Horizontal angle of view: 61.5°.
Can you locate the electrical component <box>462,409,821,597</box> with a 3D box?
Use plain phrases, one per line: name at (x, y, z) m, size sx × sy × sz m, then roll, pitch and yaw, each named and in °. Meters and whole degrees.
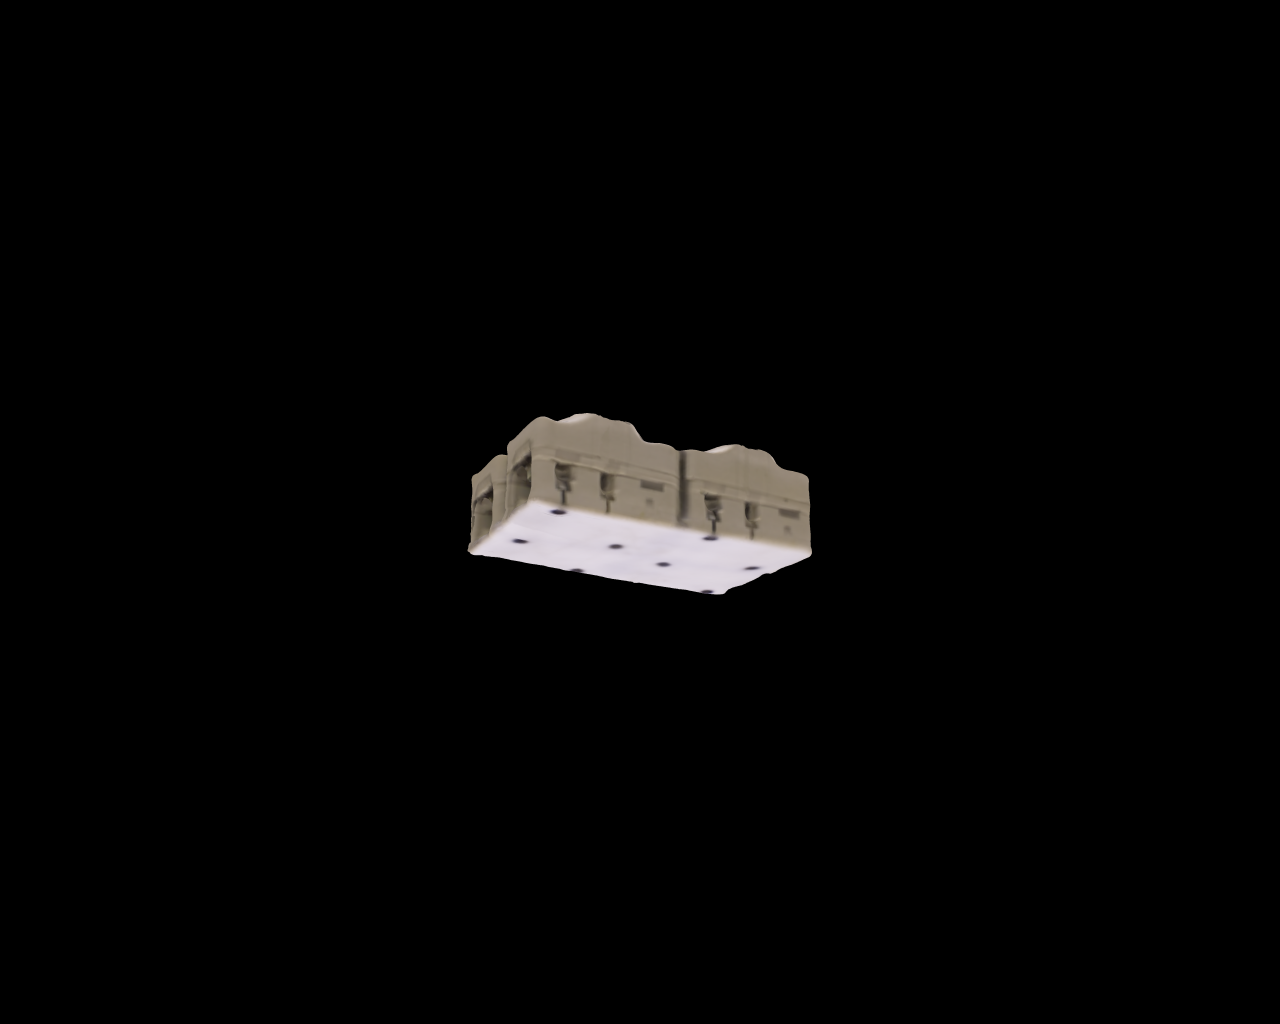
electrical component at (0.001, -0.003, 0.650) m, size 0.186 × 0.060 × 0.105 m, roll 11°, pitch -23°, yaw -27°
